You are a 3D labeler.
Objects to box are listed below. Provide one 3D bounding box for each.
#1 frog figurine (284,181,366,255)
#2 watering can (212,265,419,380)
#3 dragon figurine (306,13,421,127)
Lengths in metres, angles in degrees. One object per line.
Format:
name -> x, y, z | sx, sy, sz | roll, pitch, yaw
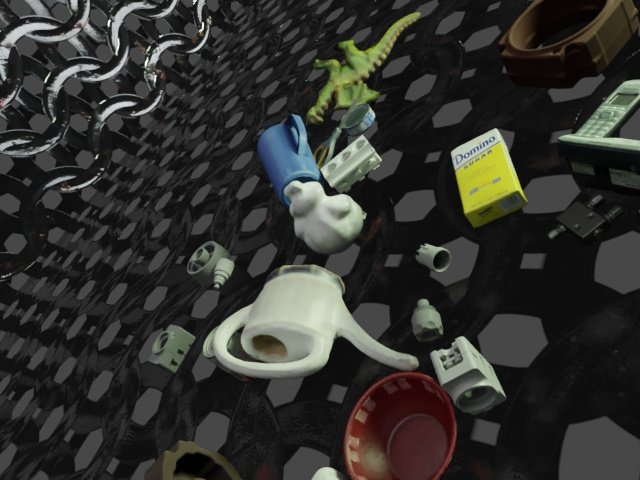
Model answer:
frog figurine -> 0.003, -0.051, 1.004 | 0.136, 0.157, 0.126 | -20, 42, 33
watering can -> -0.006, 0.139, 0.857 | 0.347, 0.102, 0.230 | -3, 36, 16
dragon figurine -> 0.113, -0.436, 1.392 | 0.406, 0.121, 0.248 | -27, 54, 27
